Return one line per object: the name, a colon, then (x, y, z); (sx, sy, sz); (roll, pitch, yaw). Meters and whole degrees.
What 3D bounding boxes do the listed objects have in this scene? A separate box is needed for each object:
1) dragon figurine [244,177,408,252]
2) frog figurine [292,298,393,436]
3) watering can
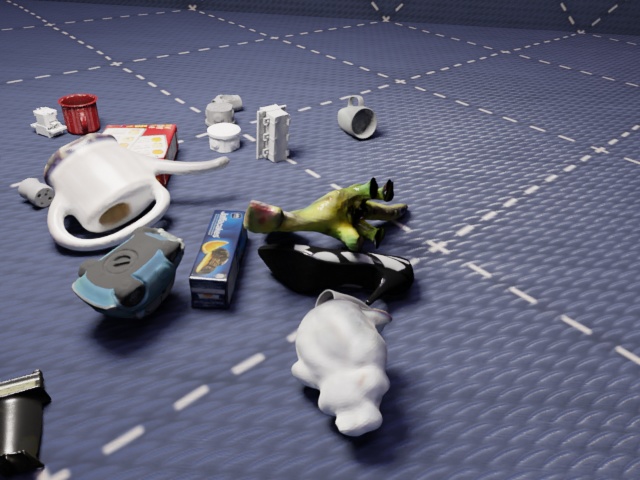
dragon figurine: (0.003, -0.047, 0.928); (0.242, 0.122, 0.411); (0, 2, 22)
frog figurine: (0.023, 0.159, 0.645); (0.136, 0.121, 0.163); (-20, 34, 28)
watering can: (-0.365, -0.119, 0.987); (0.226, 0.102, 0.353); (43, 59, 14)
